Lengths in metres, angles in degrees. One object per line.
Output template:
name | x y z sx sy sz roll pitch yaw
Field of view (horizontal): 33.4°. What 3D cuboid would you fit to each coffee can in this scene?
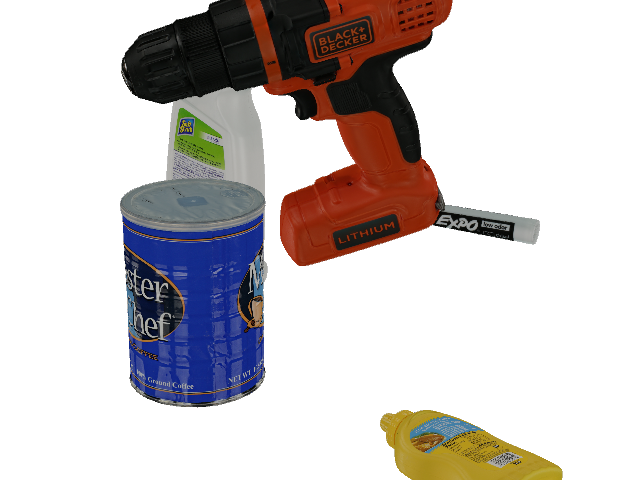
coffee can | -0.092 0.036 0.781 0.103 0.140 0.103 1 20 0

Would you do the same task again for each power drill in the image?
power drill | -0.006 -0.069 0.627 0.184 0.057 0.187 -16 -43 -1

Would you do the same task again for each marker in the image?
marker | 0.106 -0.017 0.815 0.121 0.020 0.020 11 5 24

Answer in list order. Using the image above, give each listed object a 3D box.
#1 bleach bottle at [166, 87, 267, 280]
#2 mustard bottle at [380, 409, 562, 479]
bleach bottle | -0.090 -0.074 0.969 0.103 0.251 0.068 21 34 20
mustard bottle | 0.128 0.208 1.022 0.096 0.058 0.192 -14 24 -38
